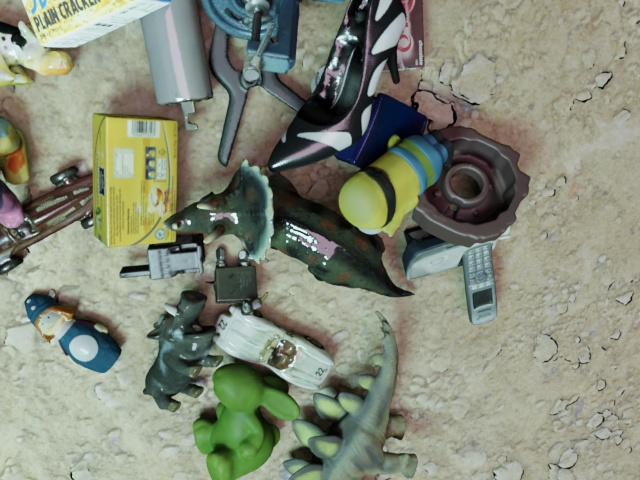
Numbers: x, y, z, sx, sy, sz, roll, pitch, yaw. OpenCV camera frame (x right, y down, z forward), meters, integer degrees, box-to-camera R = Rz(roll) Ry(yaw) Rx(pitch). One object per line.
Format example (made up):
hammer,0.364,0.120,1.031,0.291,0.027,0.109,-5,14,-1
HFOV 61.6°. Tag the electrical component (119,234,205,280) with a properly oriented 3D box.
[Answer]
electrical component,-0.225,0.024,0.770,0.119,0.075,0.047,-3,106,-6

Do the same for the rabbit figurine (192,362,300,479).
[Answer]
rabbit figurine,-0.112,0.266,0.824,0.159,0.121,0.170,-7,113,-19

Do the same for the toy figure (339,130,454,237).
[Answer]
toy figure,0.099,-0.084,0.709,0.180,0.082,0.089,-39,137,-15

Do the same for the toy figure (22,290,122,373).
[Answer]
toy figure,-0.364,0.133,0.784,0.154,0.058,0.064,42,56,-16

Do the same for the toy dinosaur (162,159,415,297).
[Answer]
toy dinosaur,0.001,0.005,0.742,0.405,0.192,0.131,25,101,-14

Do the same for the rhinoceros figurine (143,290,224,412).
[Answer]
rhinoceros figurine,-0.207,0.163,0.802,0.112,0.073,0.190,34,114,21

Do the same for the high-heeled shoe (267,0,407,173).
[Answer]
high-heeled shoe,0.014,-0.198,0.646,0.249,0.086,0.145,-42,134,-15

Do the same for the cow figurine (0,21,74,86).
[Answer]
cow figurine,-0.402,-0.241,0.672,0.167,0.068,0.098,-9,100,-8

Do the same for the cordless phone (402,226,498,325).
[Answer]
cordless phone,0.211,0.062,0.853,0.147,0.089,0.184,-17,111,-6

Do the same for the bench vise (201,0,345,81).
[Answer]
bench vise,-0.049,-0.282,0.653,0.224,0.128,0.240,9,59,-12

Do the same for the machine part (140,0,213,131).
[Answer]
machine part,-0.190,-0.264,0.696,0.079,0.079,0.243,-10,107,-7

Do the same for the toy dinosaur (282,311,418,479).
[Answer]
toy dinosaur,0.055,0.333,0.871,0.198,0.105,0.471,17,103,-21

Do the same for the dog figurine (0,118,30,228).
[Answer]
dog figurine,-0.433,-0.079,0.607,0.109,0.219,0.191,0,84,-2

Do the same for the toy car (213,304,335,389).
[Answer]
toy car,-0.072,0.168,0.843,0.201,0.056,0.073,29,98,-16

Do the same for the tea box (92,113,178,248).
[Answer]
tea box,-0.248,-0.081,0.723,0.098,0.068,0.169,-4,107,-37

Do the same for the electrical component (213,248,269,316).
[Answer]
electrical component,-0.117,0.061,0.796,0.078,0.045,0.102,5,73,-16

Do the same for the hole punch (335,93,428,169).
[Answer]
hole punch,0.093,-0.146,0.774,0.116,0.092,0.142,19,97,-18

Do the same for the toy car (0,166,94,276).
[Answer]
toy car,-0.390,-0.026,0.738,0.202,0.053,0.089,-27,104,-1

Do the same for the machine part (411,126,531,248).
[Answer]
machine part,0.210,-0.076,0.783,0.179,0.056,0.179,0,70,0
